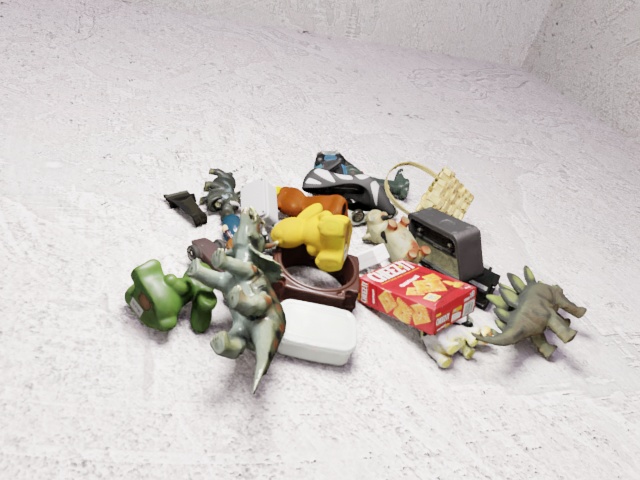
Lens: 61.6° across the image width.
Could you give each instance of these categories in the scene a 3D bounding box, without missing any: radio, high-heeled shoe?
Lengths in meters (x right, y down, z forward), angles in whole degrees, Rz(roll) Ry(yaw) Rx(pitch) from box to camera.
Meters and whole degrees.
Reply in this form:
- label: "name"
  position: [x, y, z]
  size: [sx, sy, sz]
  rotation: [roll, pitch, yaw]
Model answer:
- label: "radio"
  position: [0.309, 0.007, 1.345]
  size: [0.073, 0.131, 0.230]
  rotation: [-18, 24, -19]
- label: "high-heeled shoe"
  position: [0.074, -0.119, 1.456]
  size: [0.249, 0.086, 0.145]
  rotation: [41, 67, 14]

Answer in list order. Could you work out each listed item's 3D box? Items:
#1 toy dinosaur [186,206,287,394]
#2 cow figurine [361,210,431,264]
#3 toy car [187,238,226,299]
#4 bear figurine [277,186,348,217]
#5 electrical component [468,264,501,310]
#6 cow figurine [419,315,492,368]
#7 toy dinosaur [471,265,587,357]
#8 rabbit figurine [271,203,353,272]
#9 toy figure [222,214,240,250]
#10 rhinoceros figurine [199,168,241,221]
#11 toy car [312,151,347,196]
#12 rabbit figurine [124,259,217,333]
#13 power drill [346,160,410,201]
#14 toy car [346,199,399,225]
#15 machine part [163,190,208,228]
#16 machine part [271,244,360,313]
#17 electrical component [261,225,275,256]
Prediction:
- label: "toy dinosaur"
  position: [-0.124, 0.120, 1.001]
  size: [0.192, 0.131, 0.405]
  rotation: [19, 37, -42]
- label: "cow figurine"
  position: [0.186, -0.001, 1.399]
  size: [0.085, 0.127, 0.195]
  rotation: [-15, 60, -36]
- label: "toy car"
  position: [-0.213, 0.067, 1.178]
  size: [0.202, 0.053, 0.089]
  rotation: [41, 36, 25]
- label: "bear figurine"
  position: [-0.029, -0.070, 1.417]
  size: [0.196, 0.131, 0.120]
  rotation: [5, 30, 16]
- label: "electrical component"
  position: [0.394, 0.104, 1.375]
  size: [0.115, 0.058, 0.134]
  rotation: [30, 37, 15]
- label: "cow figurine"
  position: [0.300, 0.211, 1.183]
  size: [0.167, 0.068, 0.098]
  rotation: [-10, 37, -35]
- label: "toy dinosaur"
  position: [0.488, 0.171, 1.249]
  size: [0.199, 0.105, 0.471]
  rotation: [44, 34, 17]
- label: "rabbit figurine"
  position: [-0.019, -0.021, 1.186]
  size: [0.173, 0.121, 0.162]
  rotation: [1, 30, 11]
- label: "toy figure"
  position: [-0.195, 0.003, 1.273]
  size: [0.064, 0.057, 0.155]
  rotation: [-5, 44, -19]
- label: "rhinoceros figurine"
  position: [-0.255, -0.114, 1.404]
  size: [0.112, 0.073, 0.190]
  rotation: [16, 31, -21]
- label: "toy car"
  position: [0.022, -0.174, 1.562]
  size: [0.109, 0.161, 0.103]
  rotation: [-5, -4, -16]
- label: "rabbit figurine"
  position: [-0.267, 0.098, 1.054]
  size: [0.159, 0.121, 0.170]
  rotation: [41, 41, 21]
- label: "power drill"
  position: [0.164, -0.189, 1.671]
  size: [0.207, 0.086, 0.232]
  rotation: [6, 37, -21]
- label: "toy car"
  position: [0.135, -0.082, 1.530]
  size: [0.202, 0.056, 0.074]
  rotation: [-7, 37, -33]
- label: "machine part"
  position: [-0.332, -0.083, 1.353]
  size: [0.084, 0.039, 0.139]
  rotation: [-11, 41, -41]
- label: "machine part"
  position: [-0.014, 0.082, 1.212]
  size: [0.201, 0.087, 0.201]
  rotation: [14, 34, -6]
- label: "electrical component"
  position: [-0.106, 0.000, 1.322]
  size: [0.102, 0.045, 0.078]
  rotation: [4, 35, -18]
